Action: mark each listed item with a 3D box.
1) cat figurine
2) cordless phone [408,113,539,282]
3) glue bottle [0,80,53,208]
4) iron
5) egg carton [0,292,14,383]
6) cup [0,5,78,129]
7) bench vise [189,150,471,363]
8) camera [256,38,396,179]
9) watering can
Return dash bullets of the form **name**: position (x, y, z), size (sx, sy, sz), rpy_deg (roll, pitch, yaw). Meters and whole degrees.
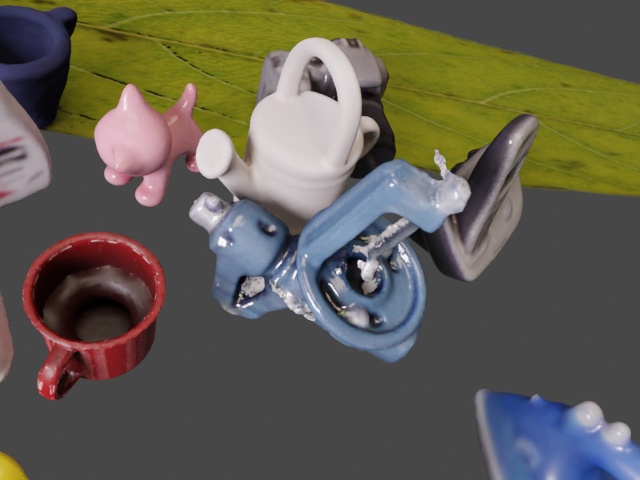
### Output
- **cat figurine**: position (-0.151, -0.094, 0.512), size (0.067, 0.117, 0.128), rpy_deg (34, 54, 7)
- **cordless phone**: position (0.172, -0.058, 0.550), size (0.094, 0.185, 0.148), rpy_deg (38, 54, 10)
- **glue bottle**: position (-0.256, -0.091, 0.442), size (0.037, 0.173, 0.078), rpy_deg (44, 56, 14)
- **iron**: position (0.223, 0.202, 0.418), size (0.119, 0.141, 0.258), rpy_deg (-22, 66, -29)
- **egg carton**: position (-0.283, 0.051, 0.402), size (0.107, 0.069, 0.150), rpy_deg (-19, 65, -28)
- **cup**: position (-0.268, -0.158, 0.532), size (0.091, 0.095, 0.118), rpy_deg (30, 53, 4)
- **bench vise**: position (0.004, 0.011, 0.427), size (0.208, 0.219, 0.121), rpy_deg (9, 55, -12)
- **camera**: position (0.019, -0.140, 0.609), size (0.143, 0.100, 0.136), rpy_deg (-7, 60, -22)
- **watering can**: position (-0.019, -0.081, 0.499), size (0.101, 0.194, 0.173), rpy_deg (39, 54, 10)
